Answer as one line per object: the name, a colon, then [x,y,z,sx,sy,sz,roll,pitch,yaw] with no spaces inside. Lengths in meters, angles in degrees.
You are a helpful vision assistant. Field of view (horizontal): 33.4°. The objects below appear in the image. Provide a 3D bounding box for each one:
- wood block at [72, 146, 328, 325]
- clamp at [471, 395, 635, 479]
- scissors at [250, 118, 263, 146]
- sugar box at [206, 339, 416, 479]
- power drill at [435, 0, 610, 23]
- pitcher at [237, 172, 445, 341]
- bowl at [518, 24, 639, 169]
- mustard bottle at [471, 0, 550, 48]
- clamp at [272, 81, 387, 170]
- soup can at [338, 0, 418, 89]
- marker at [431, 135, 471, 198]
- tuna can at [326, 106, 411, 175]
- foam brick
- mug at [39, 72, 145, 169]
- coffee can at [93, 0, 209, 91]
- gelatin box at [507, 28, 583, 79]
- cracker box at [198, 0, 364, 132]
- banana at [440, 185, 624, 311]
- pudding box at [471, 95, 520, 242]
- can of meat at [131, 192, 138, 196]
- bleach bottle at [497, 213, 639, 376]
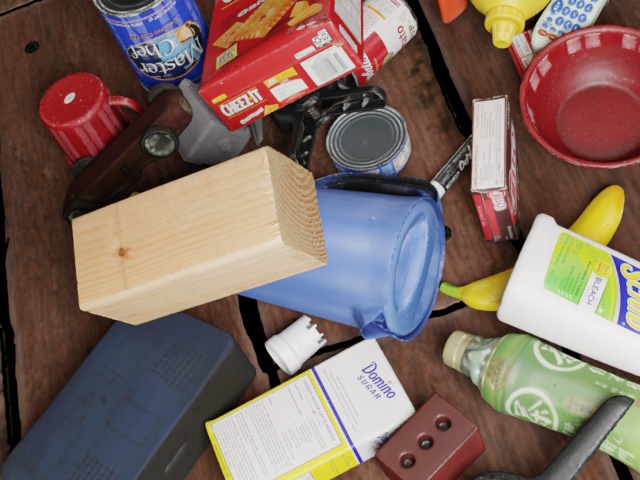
wood block: [-0.108,0.000,0.946,0.206,0.090,0.091,-18,69,23]
clamp: [0.174,0.215,0.847,0.210,0.036,0.164,-11,79,24]
scissors: [-0.060,-0.179,1.192,0.096,0.016,0.202,-30,42,-2]
sugar box: [-0.007,0.169,0.958,0.176,0.048,0.093,-25,54,-4]
power drill: [0.215,-0.307,1.189,0.187,0.057,0.184,-17,58,4]
pitcher: [-0.007,0.001,1.022,0.243,0.149,0.145,11,97,27]
bowl: [0.277,-0.130,1.046,0.162,0.055,0.162,-5,65,10]
mustard bottle: [0.202,-0.288,1.118,0.096,0.058,0.191,5,70,16]
clamp: [-0.012,-0.130,1.124,0.120,0.039,0.172,-39,29,-11]
soup can: [0.051,-0.221,1.177,0.102,0.068,0.069,-45,56,-14]
marker: [0.147,-0.086,1.089,0.020,0.020,0.121,31,71,31]
tuna can: [0.052,-0.099,1.119,0.086,0.033,0.086,-8,56,12]
foam brick: [0.094,0.182,0.913,0.078,0.051,0.053,-44,56,-13]
mug: [-0.254,-0.137,1.211,0.117,0.081,0.093,-6,57,14]
coffee can: [-0.186,-0.247,1.224,0.103,0.140,0.103,-8,56,12]
gelatin box: [0.250,-0.193,1.119,0.089,0.030,0.073,-19,56,5]
cracker box: [-0.039,-0.234,1.144,0.164,0.072,0.213,-24,39,23]
banana: [0.210,0.016,0.992,0.198,0.037,0.070,-29,57,-2]
pudding box: [0.169,-0.068,1.026,0.039,0.090,0.113,-5,57,15]
can of meat: [-0.161,0.003,1.107,0.084,0.057,0.102,3,59,17]
bleach bottle: [0.283,0.069,0.900,0.251,0.068,0.102,22,56,12]
